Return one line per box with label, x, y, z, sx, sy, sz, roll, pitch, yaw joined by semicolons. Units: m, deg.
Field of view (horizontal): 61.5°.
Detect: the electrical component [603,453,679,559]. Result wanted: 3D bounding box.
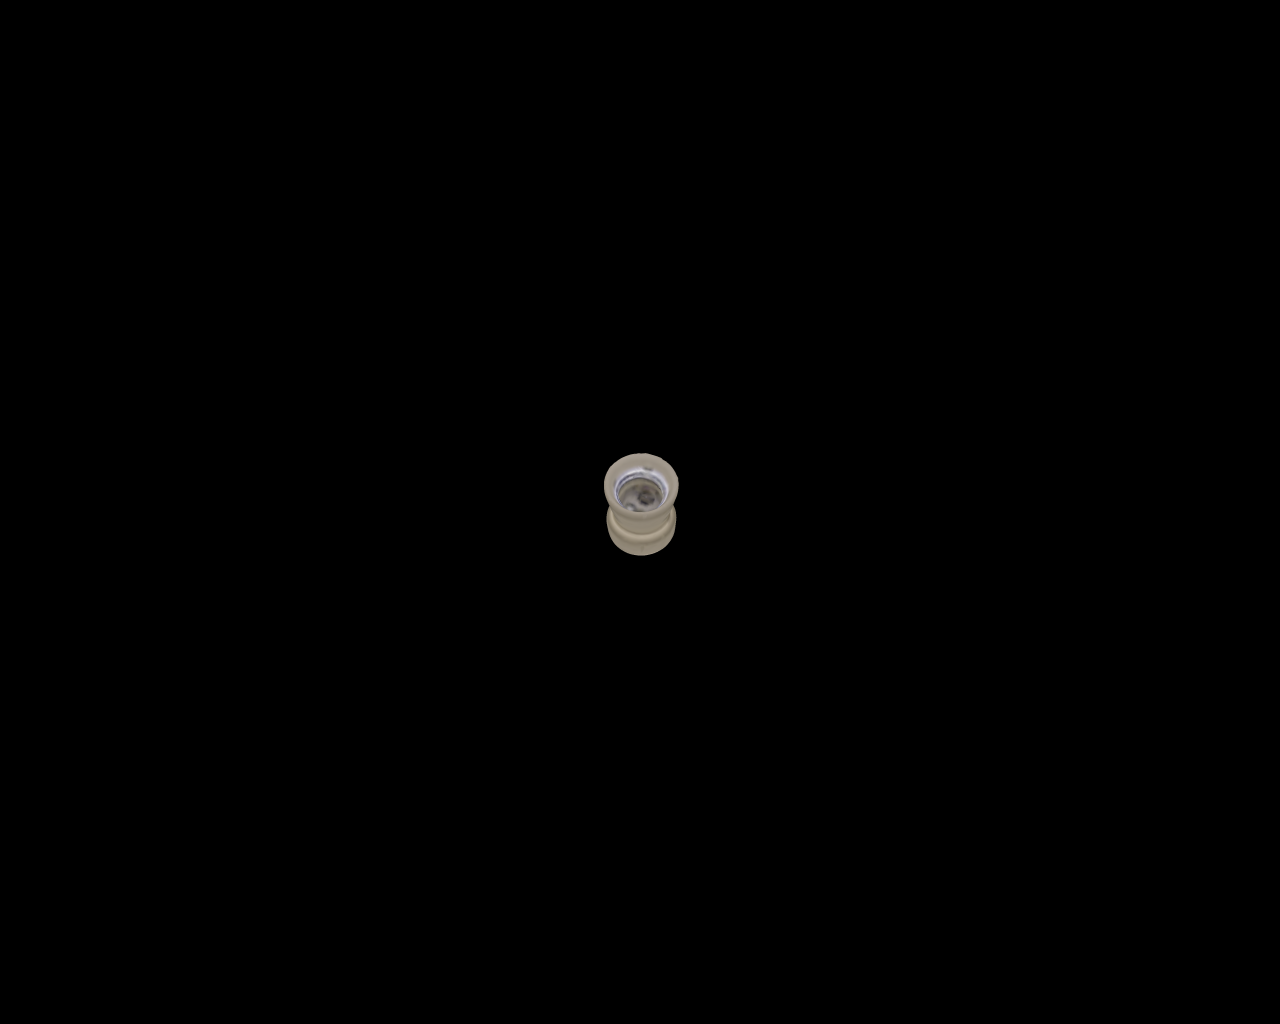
electrical component;0.001;-0.003;0.650;0.045;0.045;0.055;0;-32;0
